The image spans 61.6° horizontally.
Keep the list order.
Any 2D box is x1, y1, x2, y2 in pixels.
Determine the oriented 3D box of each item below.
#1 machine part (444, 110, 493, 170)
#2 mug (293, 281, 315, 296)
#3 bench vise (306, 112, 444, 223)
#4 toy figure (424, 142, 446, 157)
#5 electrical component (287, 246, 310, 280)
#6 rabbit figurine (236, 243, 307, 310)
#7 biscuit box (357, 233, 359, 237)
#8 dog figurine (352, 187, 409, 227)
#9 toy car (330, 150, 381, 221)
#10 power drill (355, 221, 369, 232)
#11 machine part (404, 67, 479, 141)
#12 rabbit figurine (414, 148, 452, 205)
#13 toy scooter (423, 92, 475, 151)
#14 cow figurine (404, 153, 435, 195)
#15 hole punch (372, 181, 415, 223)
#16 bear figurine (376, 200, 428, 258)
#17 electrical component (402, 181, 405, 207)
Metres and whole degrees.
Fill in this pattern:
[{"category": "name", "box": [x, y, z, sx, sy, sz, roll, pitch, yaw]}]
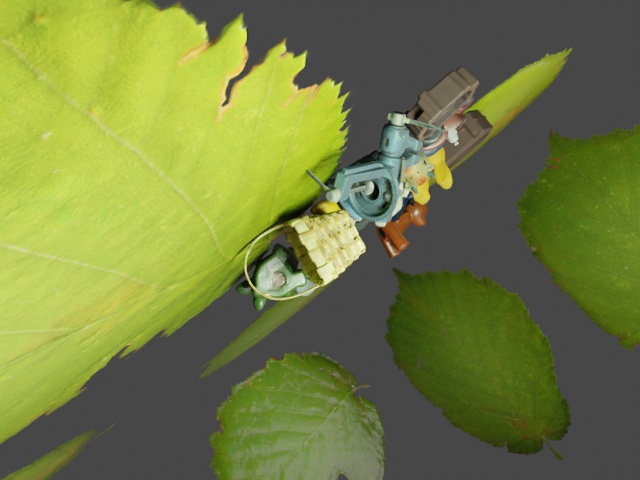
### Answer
[{"category": "machine part", "box": [0.429, -0.301, 1.665, 0.201, 0.087, 0.201, -46, 169, 31]}, {"category": "mug", "box": [-0.076, 0.107, 1.623, 0.081, 0.109, 0.107, -43, -143, -24]}, {"category": "bench vise", "box": [0.099, -0.124, 0.995, 0.240, 0.129, 0.223, -20, 138, -45]}, {"category": "toy figure", "box": [0.261, -0.228, 1.425, 0.154, 0.064, 0.058, -35, -151, 5]}, {"category": "electrical component", "box": [-0.053, 0.059, 1.375, 0.045, 0.078, 0.102, -10, 128, -34]}, {"category": "rabbit figurine", "box": [-0.119, 0.100, 1.331, 0.159, 0.121, 0.170, -45, -173, -6]}, {"category": "biscuit box", "box": [0.070, 0.024, 1.724, 0.063, 0.059, 0.203, -45, -171, 30]}, {"category": "dog figurine", "box": [0.133, -0.096, 1.294, 0.172, 0.121, 0.190, 1, -176, 14]}, {"category": "toy car", "box": [0.082, -0.117, 1.149, 0.161, 0.109, 0.103, -47, -160, -24]}, {"category": "power drill", "box": [0.154, -0.092, 1.648, 0.207, 0.086, 0.232, -23, 163, -41]}, {"category": "machine part", "box": [0.246, -0.278, 1.111, 0.179, 0.056, 0.179, -39, 172, -6]}, {"category": "rabbit figurine", "box": [0.288, -0.196, 1.487, 0.173, 0.163, 0.122, -59, 155, 10]}, {"category": "toy scooter", "box": [0.286, -0.272, 1.258, 0.184, 0.075, 0.135, -44, 172, 1]}, {"category": "cow figurine", "box": [0.214, -0.175, 1.268, 0.085, 0.127, 0.195, -46, 172, 18]}, {"category": "hole punch", "box": [0.168, -0.115, 1.408, 0.092, 0.142, 0.115, -4, 143, -33]}, {"category": "bear figurine", "box": [0.280, -0.049, 1.704, 0.196, 0.132, 0.120, -27, 169, -21]}, {"category": "electrical component", "box": [0.178, -0.140, 1.324, 0.048, 0.119, 0.075, -41, 169, 15]}]
